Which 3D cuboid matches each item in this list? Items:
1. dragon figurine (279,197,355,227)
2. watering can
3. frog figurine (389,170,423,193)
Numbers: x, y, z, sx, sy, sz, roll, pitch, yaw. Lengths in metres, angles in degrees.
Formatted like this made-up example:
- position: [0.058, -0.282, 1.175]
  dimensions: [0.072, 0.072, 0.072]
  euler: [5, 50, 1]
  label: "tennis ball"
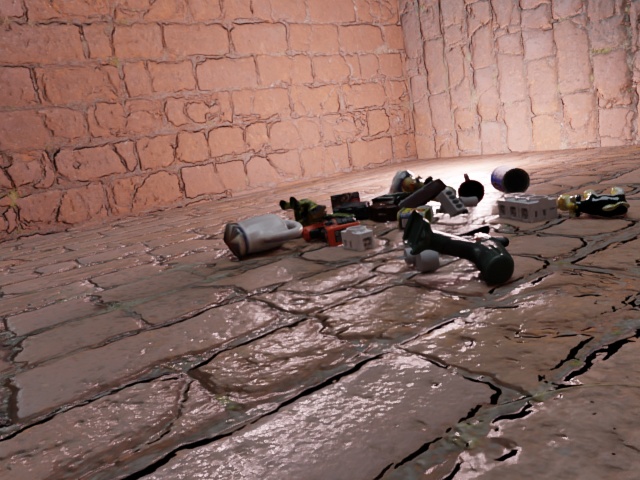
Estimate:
- position: [0.005, -0.087, 1.728]
  dimensions: [0.243, 0.122, 0.409]
  euler: [-5, 1, -29]
  label: "dragon figurine"
- position: [-0.193, -0.026, 1.590]
  dimensions: [0.226, 0.103, 0.349]
  euler: [-15, 14, -26]
  label: "watering can"
- position: [0.321, -0.215, 2.088]
  dimensions: [0.122, 0.137, 0.160]
  euler: [6, 3, -31]
  label: "frog figurine"
